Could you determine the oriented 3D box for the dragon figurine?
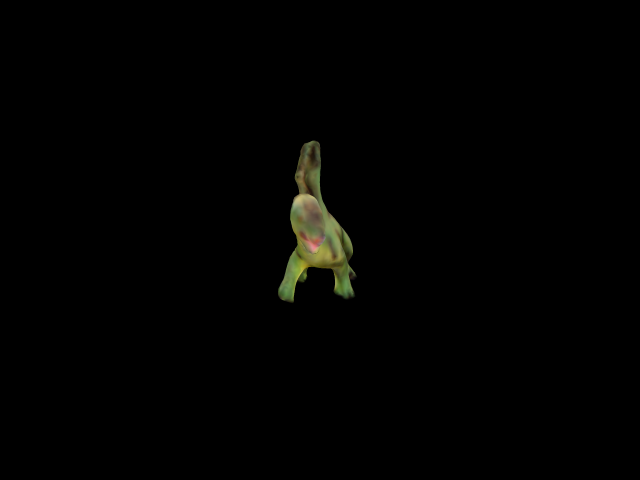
[{"bbox_3d":[0.003,-0.043,0.850,0.122,0.239,0.416,1,18,4],"label":"dragon figurine"}]
